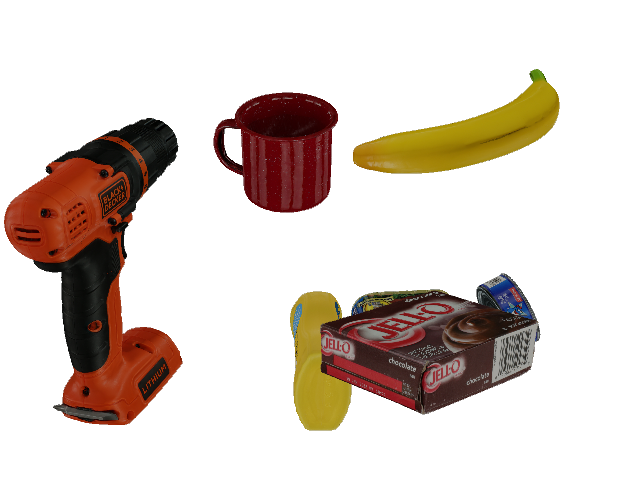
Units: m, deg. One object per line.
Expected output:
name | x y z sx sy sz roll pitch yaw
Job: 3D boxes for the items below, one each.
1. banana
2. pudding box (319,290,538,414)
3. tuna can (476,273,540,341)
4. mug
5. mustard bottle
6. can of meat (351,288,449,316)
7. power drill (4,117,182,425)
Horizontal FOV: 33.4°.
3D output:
banana | 0.122 -0.086 0.845 0.197 0.037 0.070 -23 28 -24
pudding box | 0.069 0.068 0.681 0.113 0.039 0.090 -10 19 -42
tuna can | 0.210 0.082 1.204 0.033 0.086 0.086 -26 3 -7
mug | -0.043 -0.081 0.980 0.117 0.081 0.093 8 35 11
mustard bottle | -0.003 0.109 1.132 0.058 0.096 0.191 -1 27 -3
can of meat | 0.081 0.088 0.946 0.102 0.057 0.084 -1 30 -10
power drill | -0.145 0.020 0.756 0.057 0.188 0.184 4 25 22
